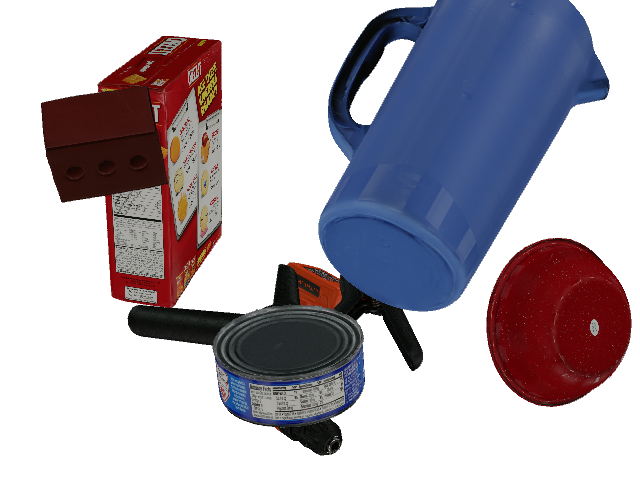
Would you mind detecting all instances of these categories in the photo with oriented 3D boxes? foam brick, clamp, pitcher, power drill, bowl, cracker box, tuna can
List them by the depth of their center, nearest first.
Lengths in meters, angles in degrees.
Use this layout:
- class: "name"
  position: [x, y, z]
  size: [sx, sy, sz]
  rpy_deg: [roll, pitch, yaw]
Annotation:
- class: "tuna can"
  position: [-0.017, 0.070, 0.609]
  size: [0.086, 0.034, 0.086]
  rpy_deg: [-4, 23, 1]
- class: "foam brick"
  position: [-0.151, -0.068, 0.745]
  size: [0.078, 0.051, 0.053]
  rpy_deg: [-11, -39, -7]
- class: "pitcher"
  position: [0.087, -0.075, 0.768]
  size: [0.149, 0.242, 0.145]
  rpy_deg: [-14, -54, 49]
- class: "clamp"
  position: [-0.033, 0.068, 0.863]
  size: [0.164, 0.036, 0.210]
  rpy_deg: [-21, 27, -39]
- class: "bowl"
  position: [0.236, 0.079, 0.995]
  size: [0.161, 0.162, 0.055]
  rpy_deg: [0, 1, -27]
- class: "cracker box"
  position: [-0.148, -0.069, 1.013]
  size: [0.072, 0.214, 0.164]
  rpy_deg: [7, 27, 10]
- class: "clamp"
  position: [0.062, 0.063, 1.072]
  size: [0.120, 0.171, 0.039]
  rpy_deg: [15, -38, 15]
- class: "power drill"
  position: [-0.016, 0.132, 1.229]
  size: [0.057, 0.188, 0.185]
  rpy_deg: [15, 10, -45]
